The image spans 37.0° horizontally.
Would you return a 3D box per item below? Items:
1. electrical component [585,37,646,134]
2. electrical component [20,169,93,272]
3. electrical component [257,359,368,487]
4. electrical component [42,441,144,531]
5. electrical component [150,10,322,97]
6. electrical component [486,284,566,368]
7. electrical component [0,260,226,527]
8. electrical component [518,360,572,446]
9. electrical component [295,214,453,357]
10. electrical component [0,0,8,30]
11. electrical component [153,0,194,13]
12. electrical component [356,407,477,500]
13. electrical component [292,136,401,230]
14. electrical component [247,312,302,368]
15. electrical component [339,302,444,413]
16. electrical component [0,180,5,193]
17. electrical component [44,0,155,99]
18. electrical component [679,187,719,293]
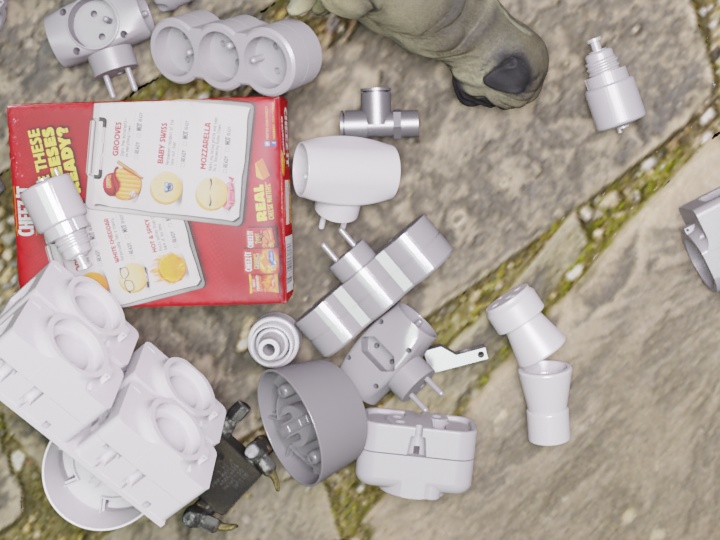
[{"bbox_3d":[0.198,-0.146,0.855,0.040,0.040,0.078,-20,95,4],"label":"electrical component"},{"bbox_3d":[-0.224,-0.036,0.812,0.040,0.040,0.078,-25,94,5],"label":"electrical component"},{"bbox_3d":[-0.043,0.121,0.864,0.099,0.064,0.099,17,114,43],"label":"electrical component"},{"bbox_3d":[-0.207,0.158,0.893,0.099,0.064,0.099,0,97,1],"label":"electrical component"},{"bbox_3d":[-0.089,-0.175,0.846,0.138,0.074,0.052,13,118,28],"label":"electrical component"},{"bbox_3d":[0.135,0.045,0.877,0.045,0.045,0.055,-34,94,5],"label":"electrical component"},{"bbox_3d":[-0.188,0.089,0.811,0.060,0.105,0.186,-38,111,20],"label":"electrical component"},{"bbox_3d":[0.155,0.111,0.887,0.044,0.044,0.065,-5,101,3],"label":"electrical component"},{"bbox_3d":[0.000,0.000,0.873,0.138,0.052,0.073,-40,94,6],"label":"electrical component"},{"bbox_3d":[-0.296,-0.242,0.828,0.060,0.105,0.186,39,97,-3],"label":"electrical component"},{"bbox_3d":[-0.138,-0.232,0.859,0.061,0.035,0.035,-24,95,3],"label":"electrical component"},{"bbox_3d":[0.046,0.152,0.888,0.095,0.053,0.059,6,97,1],"label":"electrical component"},{"bbox_3d":[-0.015,-0.065,0.866,0.077,0.043,0.079,0,128,-20],"label":"electrical component"},{"bbox_3d":[-0.071,0.059,0.877,0.043,0.062,0.043,0,97,2],"label":"electrical component"},{"bbox_3d":[0.034,0.081,0.876,0.079,0.043,0.077,45,103,17],"label":"electrical component"},{"bbox_3d":[-0.326,-0.060,0.884,0.065,0.044,0.044,-40,94,1],"label":"electrical component"},{"bbox_3d":[-0.202,-0.178,0.863,0.077,0.044,0.079,-18,94,4],"label":"electrical component"},{"bbox_3d":[0.297,-0.018,0.861,0.056,0.050,0.089,-27,95,4],"label":"electrical component"}]
